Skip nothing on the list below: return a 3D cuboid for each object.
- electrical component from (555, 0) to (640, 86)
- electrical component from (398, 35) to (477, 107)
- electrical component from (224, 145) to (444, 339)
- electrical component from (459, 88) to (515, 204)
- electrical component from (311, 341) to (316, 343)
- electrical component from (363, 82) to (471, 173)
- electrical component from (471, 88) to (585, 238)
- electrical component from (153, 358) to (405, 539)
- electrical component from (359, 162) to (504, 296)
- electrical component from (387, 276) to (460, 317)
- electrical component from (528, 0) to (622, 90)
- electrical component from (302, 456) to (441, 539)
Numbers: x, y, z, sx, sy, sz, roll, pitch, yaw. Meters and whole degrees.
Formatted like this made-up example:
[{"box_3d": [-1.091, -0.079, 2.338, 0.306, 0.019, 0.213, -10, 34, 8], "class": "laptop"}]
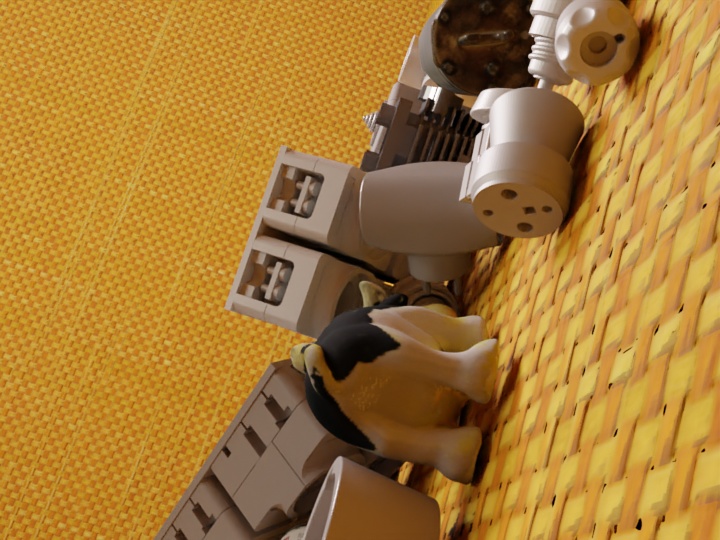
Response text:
[{"box_3d": [0.102, -0.103, 0.468, 0.061, 0.035, 0.035, -72, 2, -63], "class": "electrical component"}, {"box_3d": [0.074, -0.164, 0.944, 0.079, 0.077, 0.043, -75, 5, -49], "class": "electrical component"}, {"box_3d": [0.000, 0.000, 0.718, 0.186, 0.060, 0.105, 25, -97, -62], "class": "electrical component"}, {"box_3d": [0.078, -0.061, 0.555, 0.066, 0.048, 0.055, 150, 131, -85], "class": "electrical component"}, {"box_3d": [-0.011, 0.097, 0.924, 0.121, 0.079, 0.063, 114, 145, -57], "class": "electrical component"}, {"box_3d": [0.047, -0.100, 0.851, 0.061, 0.096, 0.061, -76, 6, -52], "class": "electrical component"}, {"box_3d": [0.076, -0.048, 0.490, 0.045, 0.045, 0.055, 114, 174, -58], "class": "electrical component"}, {"box_3d": [-0.043, 0.133, 0.662, 0.105, 0.060, 0.186, -8, -40, -50], "class": "electrical component"}, {"box_3d": [0.045, -0.019, 0.624, 0.043, 0.077, 0.079, -64, -30, -57], "class": "electrical component"}, {"box_3d": [0.041, 0.029, 0.667, 0.062, 0.048, 0.048, -157, 86, -80], "class": "electrical component"}, {"box_3d": [0.101, -0.119, 0.521, 0.040, 0.040, 0.078, -90, 19, -81], "class": "electrical component"}, {"box_3d": [0.002, 0.144, 0.477, 0.108, 0.060, 0.108, -161, 90, -87], "class": "electrical component"}]
